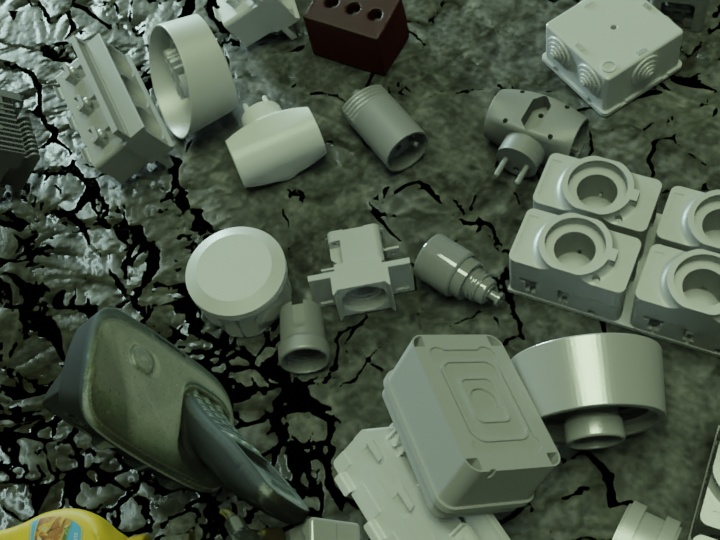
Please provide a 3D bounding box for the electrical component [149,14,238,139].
[{"bbox_3d":[-0.150,-0.172,0.947,0.064,0.099,0.099,-26,60,-14],"label":"electrical component"}]

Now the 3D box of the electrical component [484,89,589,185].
[{"bbox_3d":[0.139,-0.104,0.893,0.077,0.043,0.079,23,67,20],"label":"electrical component"}]

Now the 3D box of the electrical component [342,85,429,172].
[{"bbox_3d":[0.018,-0.127,0.924,0.043,0.043,0.081,-33,61,-10],"label":"electrical component"}]

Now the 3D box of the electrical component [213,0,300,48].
[{"bbox_3d":[-0.107,-0.275,1.014,0.063,0.079,0.121,-28,58,18],"label":"electrical component"}]

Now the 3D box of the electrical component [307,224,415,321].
[{"bbox_3d":[0.000,0.000,0.857,0.081,0.042,0.063,-10,56,2],"label":"electrical component"}]

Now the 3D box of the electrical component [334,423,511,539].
[{"bbox_3d":[0.039,0.165,0.737,0.078,0.063,0.121,-51,57,26],"label":"electrical component"}]

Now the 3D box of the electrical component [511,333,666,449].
[{"bbox_3d":[0.159,0.090,0.746,0.108,0.108,0.060,-6,66,5],"label":"electrical component"}]

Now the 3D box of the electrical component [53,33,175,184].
[{"bbox_3d":[-0.221,-0.141,0.956,0.063,0.079,0.121,-37,60,13],"label":"electrical component"}]

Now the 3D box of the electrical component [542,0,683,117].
[{"bbox_3d":[0.218,-0.194,0.930,0.100,0.048,0.099,-33,60,-10],"label":"electrical component"}]

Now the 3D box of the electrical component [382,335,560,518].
[{"bbox_3d":[0.071,0.103,0.719,0.078,0.057,0.113,2,46,-30],"label":"electrical component"}]

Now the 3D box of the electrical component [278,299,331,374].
[{"bbox_3d":[-0.044,0.051,0.836,0.040,0.040,0.046,-9,54,3],"label":"electrical component"}]

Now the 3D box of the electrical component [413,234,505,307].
[{"bbox_3d":[0.078,0.004,0.843,0.078,0.040,0.040,33,70,24],"label":"electrical component"}]

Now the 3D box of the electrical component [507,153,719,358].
[{"bbox_3d":[0.218,-0.014,0.820,0.186,0.060,0.105,18,65,17],"label":"electrical component"}]

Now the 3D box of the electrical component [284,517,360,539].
[{"bbox_3d":[-0.020,0.205,0.730,0.076,0.083,0.047,15,56,-27],"label":"electrical component"}]

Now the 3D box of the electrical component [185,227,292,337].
[{"bbox_3d":[-0.095,0.010,0.859,0.080,0.051,0.080,-4,60,6],"label":"electrical component"}]

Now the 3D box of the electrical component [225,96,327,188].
[{"bbox_3d":[-0.079,-0.119,0.934,0.077,0.044,0.079,-23,60,-5],"label":"electrical component"}]

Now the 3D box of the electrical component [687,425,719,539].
[{"bbox_3d":[0.268,0.190,0.697,0.105,0.060,0.186,16,64,17],"label":"electrical component"}]

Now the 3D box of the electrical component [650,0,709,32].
[{"bbox_3d":[0.289,-0.266,0.955,0.050,0.055,0.089,11,63,14],"label":"electrical component"}]
